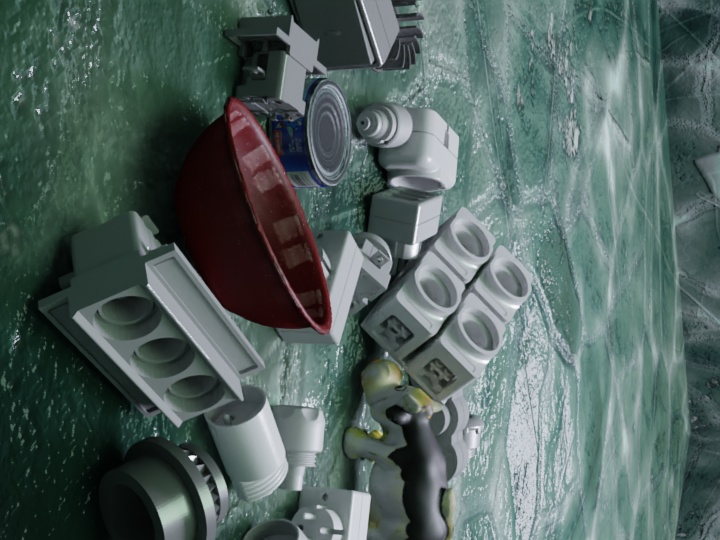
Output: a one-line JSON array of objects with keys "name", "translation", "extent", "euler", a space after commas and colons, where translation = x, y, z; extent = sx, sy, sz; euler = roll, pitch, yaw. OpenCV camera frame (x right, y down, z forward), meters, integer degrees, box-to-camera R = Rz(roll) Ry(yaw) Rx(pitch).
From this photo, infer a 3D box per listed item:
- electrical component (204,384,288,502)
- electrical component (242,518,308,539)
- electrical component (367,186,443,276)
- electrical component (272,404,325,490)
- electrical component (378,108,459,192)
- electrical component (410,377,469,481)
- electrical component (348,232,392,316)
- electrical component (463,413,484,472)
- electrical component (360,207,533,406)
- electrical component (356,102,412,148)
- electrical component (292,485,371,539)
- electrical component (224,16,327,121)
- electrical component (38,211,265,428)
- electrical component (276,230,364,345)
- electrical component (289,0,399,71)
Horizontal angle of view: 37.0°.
[{"name": "electrical component", "translation": [-0.075, 0.124, 0.741], "extent": [0.043, 0.043, 0.081], "euler": [-60, 143, -49]}, {"name": "electrical component", "translation": [-0.062, 0.234, 0.773], "extent": [0.079, 0.044, 0.077], "euler": [-57, 141, -50]}, {"name": "electrical component", "translation": [0.040, -0.033, 1.000], "extent": [0.066, 0.047, 0.076], "euler": [-26, 127, -64]}, {"name": "electrical component", "translation": [-0.049, 0.132, 0.802], "extent": [0.043, 0.043, 0.062], "euler": [20, 74, -66]}, {"name": "electrical component", "translation": [0.056, -0.110, 1.027], "extent": [0.095, 0.054, 0.059], "euler": [30, 64, -64]}, {"name": "electrical component", "translation": [0.074, 0.147, 1.076], "extent": [0.074, 0.052, 0.138], "euler": [-2, 93, -67]}, {"name": "electrical component", "translation": [0.000, 0.000, 0.900], "extent": [0.048, 0.066, 0.055], "euler": [42, 34, -15]}, {"name": "electrical component", "translation": [0.109, 0.188, 1.172], "extent": [0.048, 0.048, 0.062], "euler": [-13, 109, -66]}, {"name": "electrical component", "translation": [0.091, 0.027, 1.026], "extent": [0.105, 0.060, 0.186], "euler": [45, 38, -4]}, {"name": "electrical component", "translation": [0.017, -0.129, 0.953], "extent": [0.078, 0.040, 0.040], "euler": [-13, 103, -66]}, {"name": "electrical component", "translation": [-0.030, 0.204, 0.843], "extent": [0.077, 0.047, 0.065], "euler": [34, 60, -63]}, {"name": "electrical component", "translation": [-0.061, -0.143, 0.770], "extent": [0.081, 0.042, 0.063], "euler": [24, 72, -64]}, {"name": "electrical component", "translation": [-0.115, 0.028, 0.610], "extent": [0.121, 0.079, 0.063], "euler": [61, 8, -49]}, {"name": "electrical component", "translation": [-0.039, 0.002, 0.816], "extent": [0.075, 0.047, 0.083], "euler": [61, 37, -49]}, {"name": "electrical component", "translation": [-0.015, -0.208, 0.847], "extent": [0.096, 0.062, 0.061], "euler": [68, 32, -41]}]
